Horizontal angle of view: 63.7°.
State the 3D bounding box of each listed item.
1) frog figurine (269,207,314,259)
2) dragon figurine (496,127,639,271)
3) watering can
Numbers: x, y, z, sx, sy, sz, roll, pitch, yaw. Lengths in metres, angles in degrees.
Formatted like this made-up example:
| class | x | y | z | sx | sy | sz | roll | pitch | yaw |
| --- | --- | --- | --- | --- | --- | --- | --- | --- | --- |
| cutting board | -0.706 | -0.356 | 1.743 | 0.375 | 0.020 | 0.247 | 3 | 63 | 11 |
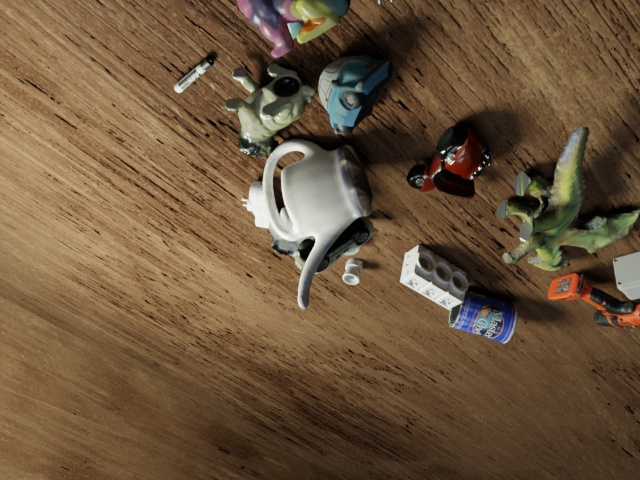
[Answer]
| class | x | y | z | sx | sy | sz | roll | pitch | yaw |
| --- | --- | --- | --- | --- | --- | --- | --- | --- | --- |
| frog figurine | -0.038 | -0.040 | 1.227 | 0.136 | 0.125 | 0.158 | 33 | 105 | -33 |
| dragon figurine | 0.496 | -0.051 | 1.001 | 0.243 | 0.125 | 0.401 | 4 | 145 | -9 |
| watering can | 0.003 | -0.053 | 1.046 | 0.223 | 0.351 | 0.103 | -18 | 169 | 17 |
